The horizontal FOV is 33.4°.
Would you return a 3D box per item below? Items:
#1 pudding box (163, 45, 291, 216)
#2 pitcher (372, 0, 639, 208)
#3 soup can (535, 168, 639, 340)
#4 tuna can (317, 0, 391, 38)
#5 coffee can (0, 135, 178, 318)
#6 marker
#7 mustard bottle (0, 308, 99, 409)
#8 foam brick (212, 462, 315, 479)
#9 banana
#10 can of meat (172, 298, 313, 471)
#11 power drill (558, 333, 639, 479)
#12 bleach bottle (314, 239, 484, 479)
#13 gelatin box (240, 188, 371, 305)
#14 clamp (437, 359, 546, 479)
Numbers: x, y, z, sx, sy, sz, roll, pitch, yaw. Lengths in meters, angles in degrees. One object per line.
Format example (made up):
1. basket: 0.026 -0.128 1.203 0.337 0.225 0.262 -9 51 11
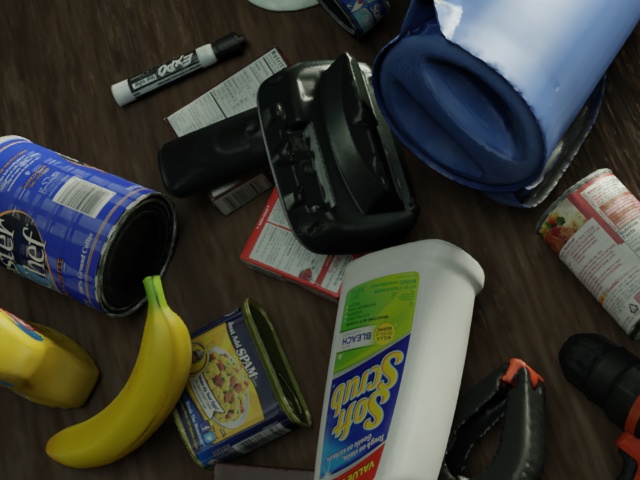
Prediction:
1. pudding box: -0.055 -0.088 0.854 0.113 0.039 0.090 -32 68 1
2. pitcher: 0.159 -0.150 0.754 0.145 0.149 0.242 37 65 8
3. soup can: 0.208 0.010 0.738 0.068 0.068 0.102 -38 68 0
4. tuna can: 0.015 -0.202 0.846 0.034 0.086 0.086 -42 68 1
5. coffee can: -0.197 -0.011 0.830 0.140 0.102 0.103 21 79 19
6. marker: -0.118 -0.145 0.898 0.121 0.020 0.020 -23 68 6
7. mustard bottle: -0.238 0.073 0.765 0.096 0.191 0.058 25 80 20
8. foam brick: -0.035 0.187 0.752 0.078 0.051 0.053 0 72 15
9. banana: -0.140 0.115 0.768 0.198 0.037 0.070 -54 54 29
10. can of meat: -0.065 0.108 0.783 0.084 0.057 0.102 -27 67 7
11. power drill: 0.186 0.169 0.686 0.187 0.057 0.185 -53 48 0
12. bleach bottle: 0.046 0.127 0.705 0.103 0.068 0.250 -16 52 39
13. gelatin box: -0.005 0.001 0.816 0.089 0.030 0.073 21 77 19
14. clamp: 0.094 0.177 0.693 0.210 0.036 0.165 -55 35 -7
